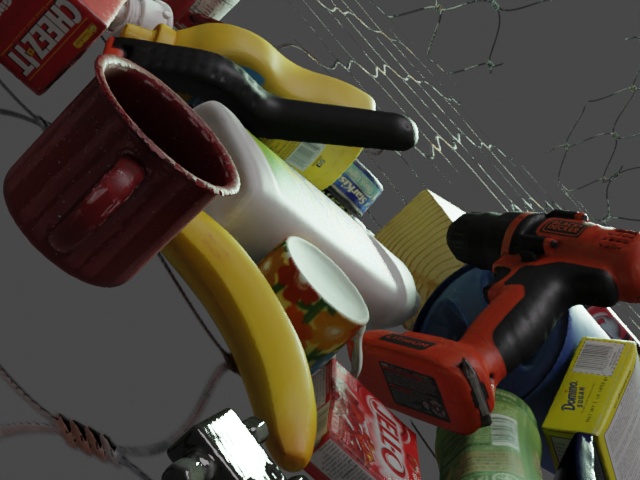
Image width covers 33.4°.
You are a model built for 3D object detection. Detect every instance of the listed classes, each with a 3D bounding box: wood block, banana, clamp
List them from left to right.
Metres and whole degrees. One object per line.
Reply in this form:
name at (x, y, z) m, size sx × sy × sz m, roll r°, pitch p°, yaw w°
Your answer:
banana at (-0.050, 0.041, 0.583) m, size 0.069 × 0.037 × 0.198 m, roll -10°, pitch 55°, yaw -48°
clamp at (-0.049, -0.083, 0.730) m, size 0.209 × 0.165 × 0.036 m, roll 29°, pitch 55°, yaw -29°
wood block at (0.134, 0.040, 0.974) m, size 0.205 × 0.090 × 0.091 m, roll 23°, pitch 28°, yaw -55°

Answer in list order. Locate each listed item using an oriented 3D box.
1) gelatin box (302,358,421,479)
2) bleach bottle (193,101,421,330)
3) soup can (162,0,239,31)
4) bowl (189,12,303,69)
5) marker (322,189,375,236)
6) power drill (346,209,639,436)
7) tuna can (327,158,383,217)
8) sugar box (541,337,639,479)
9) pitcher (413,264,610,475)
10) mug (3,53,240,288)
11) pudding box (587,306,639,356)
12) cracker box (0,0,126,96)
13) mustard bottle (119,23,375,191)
gelatin box at (0.023, 0.115, 0.595) m, size 0.073 × 0.030 × 0.089 m, roll 44°, pitch 16°, yaw -12°
bleach bottle at (-0.005, 0.001, 0.750) m, size 0.250 × 0.068 × 0.103 m, roll 32°, pitch 22°, yaw -50°
soup can at (-0.111, -0.219, 0.934) m, size 0.068 × 0.102 × 0.068 m, roll 43°, pitch 16°, yaw -16°
bowl at (-0.051, -0.124, 0.891) m, size 0.162 × 0.055 × 0.162 m, roll 30°, pitch 1°, yaw -1°
marker at (0.013, -0.026, 0.942) m, size 0.121 × 0.020 × 0.020 m, roll 43°, pitch 16°, yaw -18°
power drill at (0.109, 0.042, 0.714) m, size 0.185 × 0.187 × 0.057 m, roll 10°, pitch -50°, yaw 53°
tuna can at (0.016, -0.061, 0.963) m, size 0.086 × 0.034 × 0.086 m, roll 41°, pitch -2°, yaw 1°
sugar box at (0.208, 0.164, 0.756) m, size 0.093 × 0.048 × 0.176 m, roll -52°, pitch 134°, yaw -40°
pitcher at (0.191, 0.111, 0.862) m, size 0.242 × 0.149 × 0.145 m, roll 38°, pitch 7°, yaw -42°
mug at (-0.101, -0.026, 0.517) m, size 0.093 × 0.081 × 0.117 m, roll 43°, pitch 16°, yaw -15°
pudding box at (0.251, 0.110, 1.067) m, size 0.090 × 0.113 × 0.039 m, roll 50°, pitch 12°, yaw 11°
cracker box at (-0.220, -0.202, 0.658) m, size 0.213 × 0.072 × 0.164 m, roll 43°, pitch 17°, yaw -18°
mustard bottle at (-0.060, -0.107, 0.789) m, size 0.191 × 0.096 × 0.058 m, roll 25°, pitch 45°, yaw -23°
